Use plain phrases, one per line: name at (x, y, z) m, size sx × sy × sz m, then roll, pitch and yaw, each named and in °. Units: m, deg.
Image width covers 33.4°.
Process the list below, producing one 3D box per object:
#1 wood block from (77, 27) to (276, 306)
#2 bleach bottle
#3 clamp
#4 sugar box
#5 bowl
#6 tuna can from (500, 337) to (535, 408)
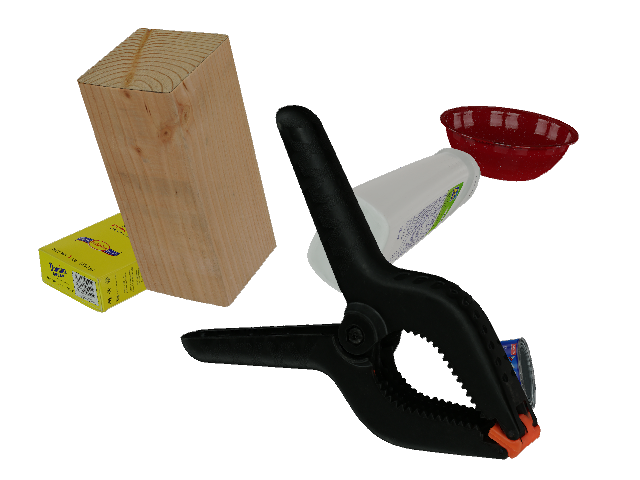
wood block at (-0.112, -0.057, 0.873) m, size 0.090 × 0.206 × 0.090 m, roll 10°, pitch 42°, yaw 27°
bleach bottle at (0.091, -0.033, 1.068) m, size 0.068 × 0.103 × 0.250 m, roll 39°, pitch 34°, yaw 16°
clamp at (0.026, 0.035, 0.560) m, size 0.210 × 0.165 × 0.036 m, roll 29°, pitch 24°, yaw 25°
sugar box at (-0.184, 0.007, 1.078) m, size 0.093 × 0.048 × 0.175 m, roll 23°, pitch 38°, yaw 33°
bowl at (0.217, -0.111, 1.253) m, size 0.162 × 0.055 × 0.162 m, roll 5°, pitch 23°, yaw -2°
tuna can at (0.234, 0.161, 1.285) m, size 0.034 × 0.086 × 0.086 m, roll -10°, pitch -3°, yaw 19°
